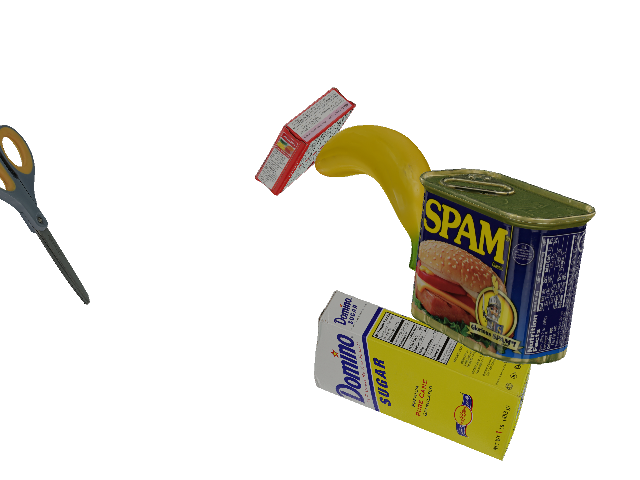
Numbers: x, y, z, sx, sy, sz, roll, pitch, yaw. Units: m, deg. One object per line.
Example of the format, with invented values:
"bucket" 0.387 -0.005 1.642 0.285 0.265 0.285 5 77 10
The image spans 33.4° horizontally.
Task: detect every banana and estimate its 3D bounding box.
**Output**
"banana" 0.040 -0.049 0.776 0.037 0.070 0.198 23 14 -27

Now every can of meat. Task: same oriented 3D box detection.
"can of meat" 0.096 0.013 0.592 0.057 0.084 0.102 -7 20 -32

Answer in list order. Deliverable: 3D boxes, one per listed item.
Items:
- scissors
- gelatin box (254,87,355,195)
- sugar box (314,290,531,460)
"scissors" -0.283 -0.035 1.073 0.016 0.201 0.096 -24 28 25
"gelatin box" -0.014 -0.091 0.970 0.089 0.030 0.073 -45 -7 -44
"sugar box" 0.082 0.113 0.896 0.176 0.093 0.048 17 46 15
